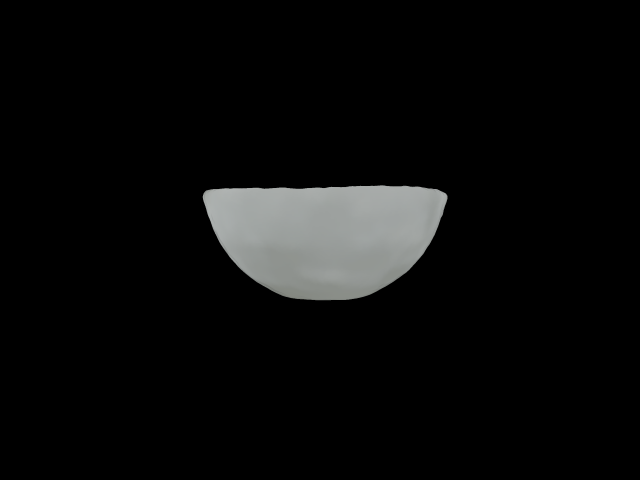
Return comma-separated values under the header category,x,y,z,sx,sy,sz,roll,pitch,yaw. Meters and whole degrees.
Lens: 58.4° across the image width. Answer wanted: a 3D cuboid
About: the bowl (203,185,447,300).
category,x,y,z,sx,sy,sz,roll,pitch,yaw
bowl,0.004,0.001,0.400,0.167,0.075,0.167,0,3,0
